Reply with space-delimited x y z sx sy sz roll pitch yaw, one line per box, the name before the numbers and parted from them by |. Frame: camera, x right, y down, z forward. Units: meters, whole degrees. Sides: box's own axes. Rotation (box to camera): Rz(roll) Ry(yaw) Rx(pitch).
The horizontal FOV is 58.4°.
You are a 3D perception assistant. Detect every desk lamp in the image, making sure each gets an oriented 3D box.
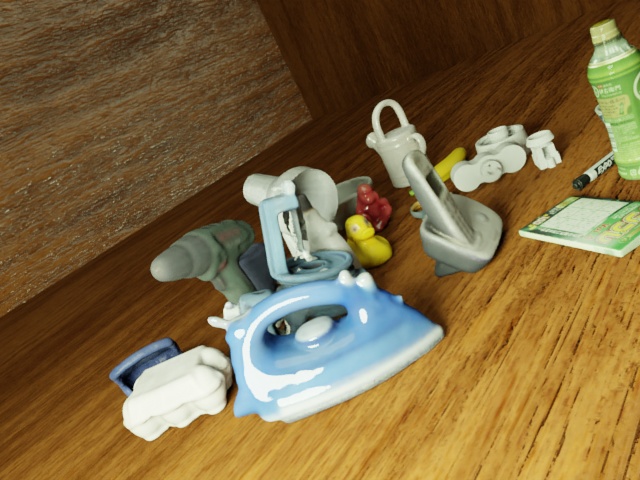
desk lamp | -0.045 -0.025 1.007 0.118 0.214 0.202 -36 19 -29

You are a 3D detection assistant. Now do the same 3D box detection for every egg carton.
egg carton | -0.193 0.207 0.786 0.150 0.069 0.107 -25 17 7

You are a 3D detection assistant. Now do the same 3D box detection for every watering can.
watering can | 0.171 -0.225 1.313 0.172 0.194 0.101 -12 22 40

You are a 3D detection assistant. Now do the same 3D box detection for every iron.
iron | 0.002 0.105 0.673 0.258 0.141 0.118 -25 17 7

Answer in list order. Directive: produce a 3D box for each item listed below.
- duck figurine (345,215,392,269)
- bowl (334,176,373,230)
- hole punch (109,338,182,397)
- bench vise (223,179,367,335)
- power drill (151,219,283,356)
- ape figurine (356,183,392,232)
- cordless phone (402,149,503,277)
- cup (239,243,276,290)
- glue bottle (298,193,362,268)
duck figurine | 0.072 -0.004 0.990 0.077 0.086 0.104 -32 17 -16
bowl | 0.049 -0.069 1.239 0.167 0.075 0.167 -24 17 8
hole punch | -0.263 0.198 0.883 0.109 0.091 0.101 -32 17 -16
bench vise | -0.046 0.041 0.799 0.208 0.220 0.121 -35 18 -24
power drill | -0.144 0.070 0.881 0.075 0.209 0.230 -19 18 24
ape figurine | 0.099 -0.068 1.129 0.078 0.092 0.076 -30 17 -11
cordless phone | 0.181 -0.056 0.807 0.094 0.185 0.148 -17 20 31
cup | -0.125 0.062 1.075 0.091 0.095 0.117 -27 17 0
glue bottle | 0.008 0.003 0.912 0.078 0.173 0.037 -12 22 41
